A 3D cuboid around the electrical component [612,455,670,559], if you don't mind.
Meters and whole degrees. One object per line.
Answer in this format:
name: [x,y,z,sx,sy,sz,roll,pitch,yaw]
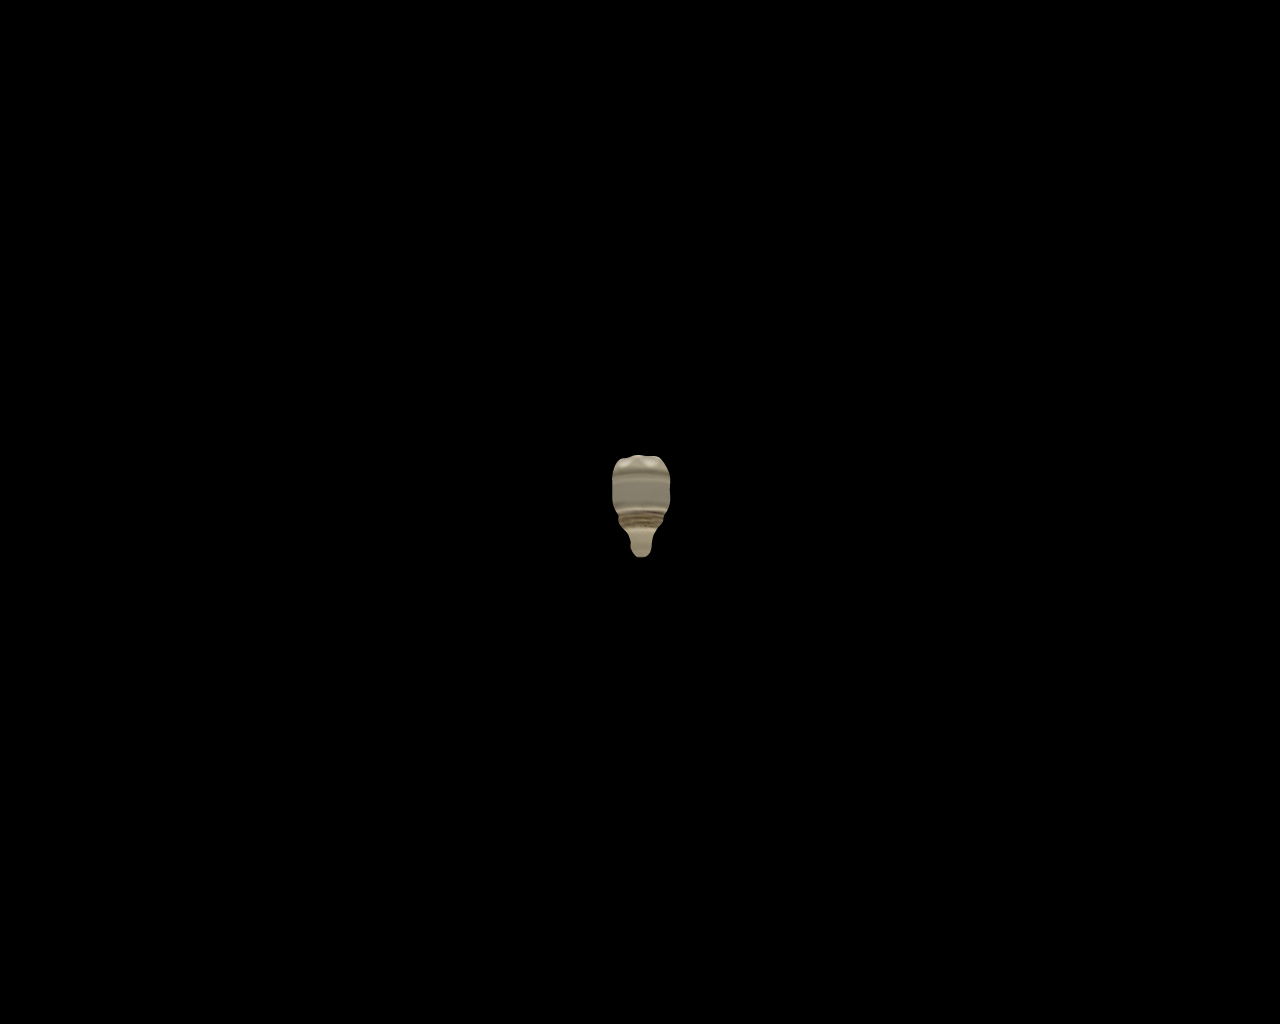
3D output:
electrical component: [0.001,-0.003,0.650,0.035,0.061,0.035,0,-7,0]
